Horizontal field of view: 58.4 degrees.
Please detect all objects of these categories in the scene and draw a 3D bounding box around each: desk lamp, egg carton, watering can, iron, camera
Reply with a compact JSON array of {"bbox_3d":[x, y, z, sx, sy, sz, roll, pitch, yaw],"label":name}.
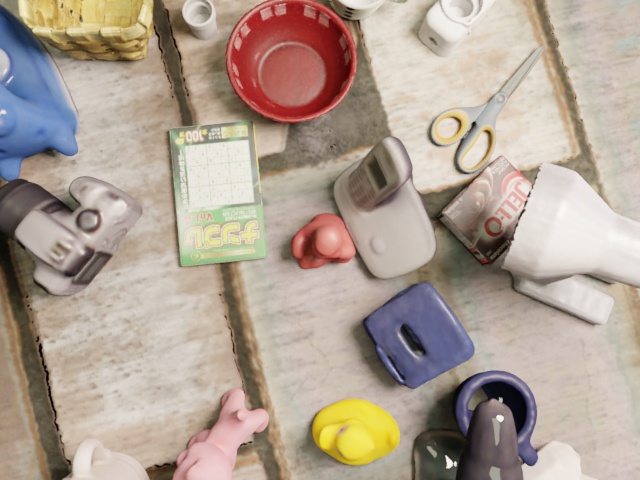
[{"bbox_3d":[0.286,0.011,0.633,0.203,0.213,0.118,23,84,1],"label":"desk lamp"},{"bbox_3d":[0.258,0.315,0.674,0.150,0.069,0.107,-38,87,-5],"label":"egg carton"},{"bbox_3d":[-0.247,0.304,0.594,0.101,0.194,0.173,-21,85,-4],"label":"watering can"},{"bbox_3d":[-0.388,-0.208,0.667,0.118,0.141,0.258,-25,86,-4],"label":"iron"},{"bbox_3d":[-0.309,-0.025,0.672,0.137,0.101,0.143,37,84,2],"label":"camera"}]

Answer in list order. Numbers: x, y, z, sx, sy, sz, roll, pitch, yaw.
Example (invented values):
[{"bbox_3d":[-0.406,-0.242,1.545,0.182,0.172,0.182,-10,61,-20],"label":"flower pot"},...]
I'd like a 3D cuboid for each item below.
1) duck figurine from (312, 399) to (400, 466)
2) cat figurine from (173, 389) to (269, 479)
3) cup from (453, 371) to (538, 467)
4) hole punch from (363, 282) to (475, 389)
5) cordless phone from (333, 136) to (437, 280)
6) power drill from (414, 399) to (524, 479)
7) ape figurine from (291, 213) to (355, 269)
[{"bbox_3d":[0.044,0.230,0.666,0.104,0.086,0.077,5,84,-1],"label":"duck figurine"},{"bbox_3d":[-0.117,0.240,0.644,0.067,0.117,0.128,34,84,2],"label":"cat figurine"},{"bbox_3d":[0.202,0.204,0.670,0.092,0.095,0.118,-38,87,-5],"label":"cup"},{"bbox_3d":[0.114,0.116,0.678,0.101,0.091,0.108,-34,86,-5],"label":"hole punch"},{"bbox_3d":[0.081,-0.035,0.645,0.094,0.185,0.147,-27,86,-4],"label":"cordless phone"},{"bbox_3d":[0.155,0.270,0.605,0.075,0.208,0.230,-1,84,-2],"label":"power drill"},{"bbox_3d":[0.006,0.002,0.685,0.078,0.092,0.076,24,84,1],"label":"ape figurine"}]
